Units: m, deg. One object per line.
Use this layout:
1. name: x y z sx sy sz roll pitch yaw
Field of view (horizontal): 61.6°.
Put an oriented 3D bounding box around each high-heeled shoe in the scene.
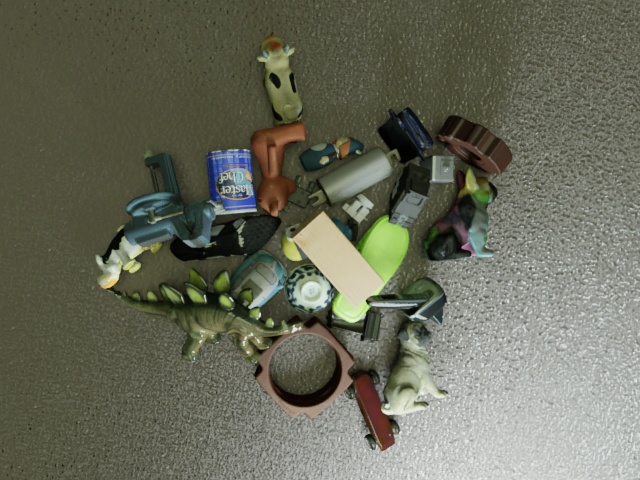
1. high-heeled shoe: -0.221 -0.009 1.257 0.249 0.145 0.086 -21 110 -34

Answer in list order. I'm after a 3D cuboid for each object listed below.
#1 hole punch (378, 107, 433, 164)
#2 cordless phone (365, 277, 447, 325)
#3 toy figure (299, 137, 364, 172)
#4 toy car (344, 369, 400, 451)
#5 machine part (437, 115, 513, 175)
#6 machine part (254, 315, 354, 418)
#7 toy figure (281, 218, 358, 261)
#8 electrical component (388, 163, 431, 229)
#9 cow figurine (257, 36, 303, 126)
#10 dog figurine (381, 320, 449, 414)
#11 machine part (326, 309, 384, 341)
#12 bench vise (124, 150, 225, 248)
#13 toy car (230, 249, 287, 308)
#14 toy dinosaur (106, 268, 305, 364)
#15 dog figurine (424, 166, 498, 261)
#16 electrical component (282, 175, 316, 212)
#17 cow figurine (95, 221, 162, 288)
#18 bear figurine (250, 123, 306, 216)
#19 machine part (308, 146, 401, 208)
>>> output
1. hole punch: 0.214 -0.254 1.266 0.092 0.116 0.142 -35 96 -13
2. cordless phone: 0.189 0.139 1.256 0.184 0.147 0.088 2 101 -8
3. toy figure: 0.030 -0.205 1.262 0.154 0.057 0.064 -23 58 -7
4. toy car: 0.125 0.411 1.304 0.089 0.053 0.202 -26 97 -26
5. machine part: 0.360 -0.216 1.251 0.179 0.179 0.056 33 92 -7
6. machine part: -0.038 0.295 1.264 0.201 0.087 0.201 -42 98 -3
7. toy figure: -0.002 -0.003 1.261 0.180 0.082 0.089 -7 91 -9
8. electrical component: 0.209 -0.111 1.256 0.058 0.114 0.134 21 46 -9
9. cow figurine: -0.091 -0.361 1.214 0.085 0.127 0.194 -15 96 -9
10. dog figurine: 0.198 0.298 1.276 0.172 0.121 0.190 -19 89 -36
11. machine part: 0.082 0.201 1.300 0.139 0.039 0.084 13 96 -9
12. bench vise: -0.324 -0.093 1.158 0.224 0.128 0.240 -21 74 11
13. toy car: -0.154 0.101 1.235 0.109 0.103 0.161 45 85 -5
14. toy dinosaur: -0.263 0.163 1.194 0.472 0.105 0.198 0 113 13
15. dog figurine: 0.335 -0.063 1.291 0.192 0.108 0.219 -5 88 -4
16. electrical component: -0.052 -0.104 1.280 0.063 0.021 0.094 25 88 -8
17. cow figurine: -0.444 0.026 1.202 0.098 0.068 0.167 44 72 7
18. bear figurine: -0.089 -0.159 1.226 0.132 0.120 0.195 -14 97 -13
19. machine part: 0.081 -0.149 1.267 0.243 0.079 0.079 -29 95 -4
